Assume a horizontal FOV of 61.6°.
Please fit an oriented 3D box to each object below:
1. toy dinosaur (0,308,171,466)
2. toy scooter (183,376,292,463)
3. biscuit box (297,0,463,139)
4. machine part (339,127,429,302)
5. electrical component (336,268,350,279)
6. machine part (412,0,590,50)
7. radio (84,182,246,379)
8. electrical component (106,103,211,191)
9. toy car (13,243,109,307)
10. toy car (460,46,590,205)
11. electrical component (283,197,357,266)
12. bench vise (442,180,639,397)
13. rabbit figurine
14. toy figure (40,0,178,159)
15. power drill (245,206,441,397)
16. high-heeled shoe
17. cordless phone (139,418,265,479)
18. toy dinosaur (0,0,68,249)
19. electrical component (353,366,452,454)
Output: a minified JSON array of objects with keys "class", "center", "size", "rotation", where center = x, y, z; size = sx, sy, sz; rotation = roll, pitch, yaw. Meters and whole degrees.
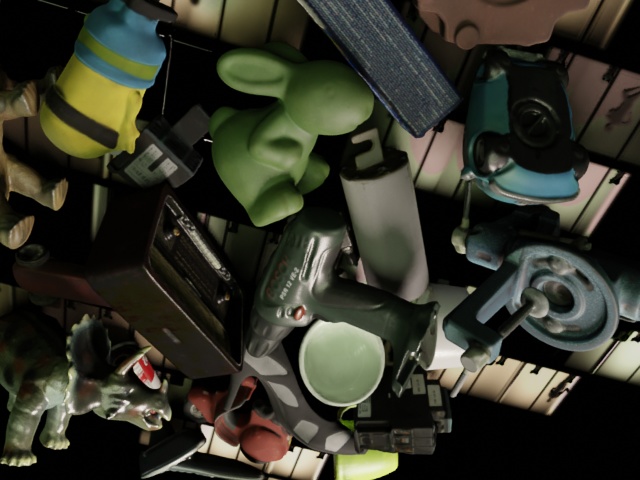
[{"class":"toy dinosaur","center":[-0.388,0.162,0.725],"size":[0.405,0.131,0.192],"rotation":[18,84,29]},{"class":"toy scooter","center":[-0.106,0.259,0.807],"size":[0.184,0.075,0.135],"rotation":[34,121,-11]},{"class":"biscuit box","center":[0.050,-0.190,0.512],"size":[0.063,0.059,0.202],"rotation":[-40,112,12]},{"class":"machine part","center":[0.078,-0.014,0.617],"size":[0.079,0.079,0.242],"rotation":[-10,120,11]},{"class":"electrical component","center":[0.049,0.079,0.687],"size":[0.021,0.063,0.093],"rotation":[-36,130,-10]},{"class":"machine part","center":[0.163,-0.255,0.469],"size":[0.179,0.056,0.179],"rotation":[2,122,3]},{"class":"radio","center":[-0.162,0.053,0.619],"size":[0.073,0.131,0.229],"rotation":[-12,138,11]},{"class":"electrical component","center":[-0.170,-0.098,0.602],"size":[0.119,0.048,0.074],"rotation":[-30,116,23]},{"class":"toy car","center":[-0.301,0.056,0.706],"size":[0.202,0.053,0.089],"rotation":[9,129,3]},{"class":"toy car","center":[0.184,-0.102,0.530],"size":[0.109,0.161,0.103],"rotation":[2,163,-15]},{"class":"electrical component","center":[-0.001,-0.003,0.648],"size":[0.078,0.045,0.102],"rotation":[-7,122,11]},{"class":"bench vise","center":[0.199,0.045,0.545],"size":[0.224,0.240,0.128],"rotation":[33,140,34]},{"class":"rabbit figurine","center":[-0.025,-0.123,0.536],"size":[0.170,0.121,0.159],"rotation":[-32,94,37]},{"class":"toy figure","center":[-0.213,-0.165,0.535],"size":[0.089,0.082,0.180],"rotation":[15,120,-34]},{"class":"power drill","center":[0.020,0.088,0.612],"size":[0.207,0.086,0.231],"rotation":[30,123,21]},{"class":"high-heeled shoe","center":[-0.022,0.201,0.753],"size":[0.249,0.086,0.145],"rotation":[25,81,-16]},{"class":"cordless phone","center":[-0.178,0.338,0.830],"size":[0.184,0.089,0.146],"rotation":[16,156,-6]},{"class":"toy dinosaur","center":[-0.400,-0.076,0.606],"size":[0.199,0.105,0.470],"rotation":[20,113,1]},{"class":"electrical component","center":[0.113,0.235,0.749],"size":[0.134,0.115,0.058],"rotation":[-2,124,9]}]
